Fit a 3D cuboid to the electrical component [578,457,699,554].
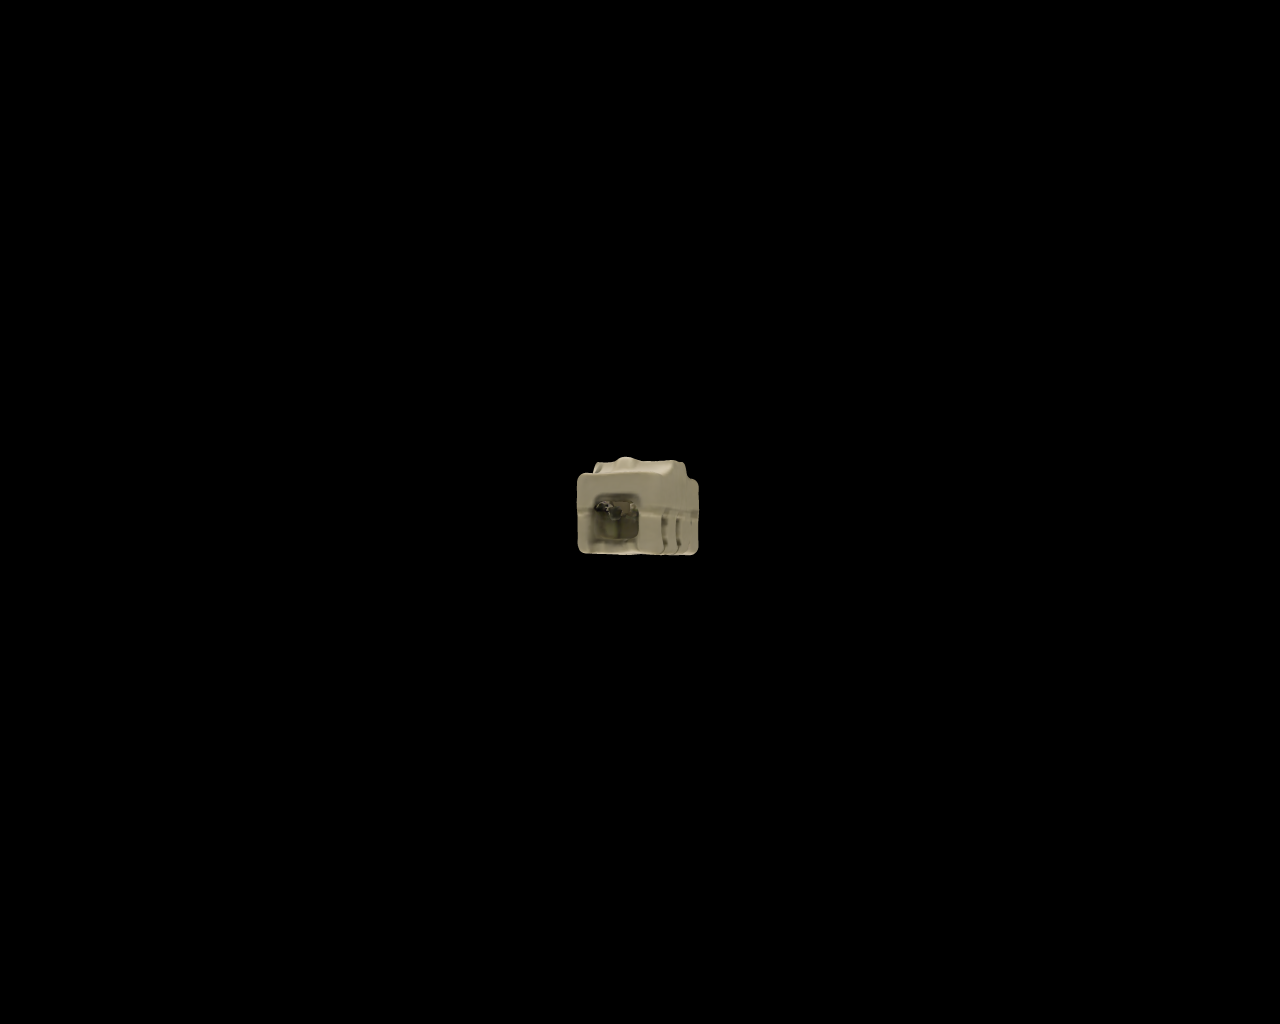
[{"bbox_3d":[0.001,-0.003,0.650,0.050,0.055,0.089,-1,-2,20],"label":"electrical component"}]
